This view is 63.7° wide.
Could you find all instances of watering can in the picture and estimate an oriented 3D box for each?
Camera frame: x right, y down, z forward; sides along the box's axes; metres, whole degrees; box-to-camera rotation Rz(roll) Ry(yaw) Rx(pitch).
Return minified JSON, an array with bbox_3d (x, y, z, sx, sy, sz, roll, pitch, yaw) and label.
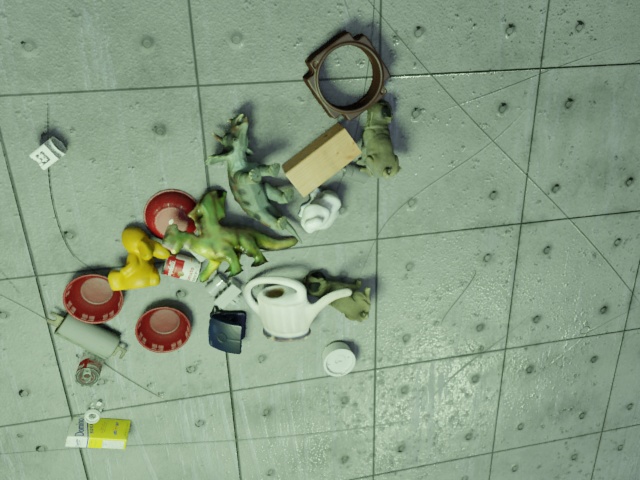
[{"bbox_3d":[-0.069,0.211,1.558,0.348,0.106,0.220,5,121,17],"label":"watering can"}]

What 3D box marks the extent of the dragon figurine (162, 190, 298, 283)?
[{"bbox_3d":[-0.254,-0.028,1.440,0.415,0.121,0.242,-25,97,-41],"label":"dragon figurine"}]

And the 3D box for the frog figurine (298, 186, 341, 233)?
[{"bbox_3d":[0.004,-0.074,1.473,0.137,0.162,0.121,-40,116,6],"label":"frog figurine"}]
